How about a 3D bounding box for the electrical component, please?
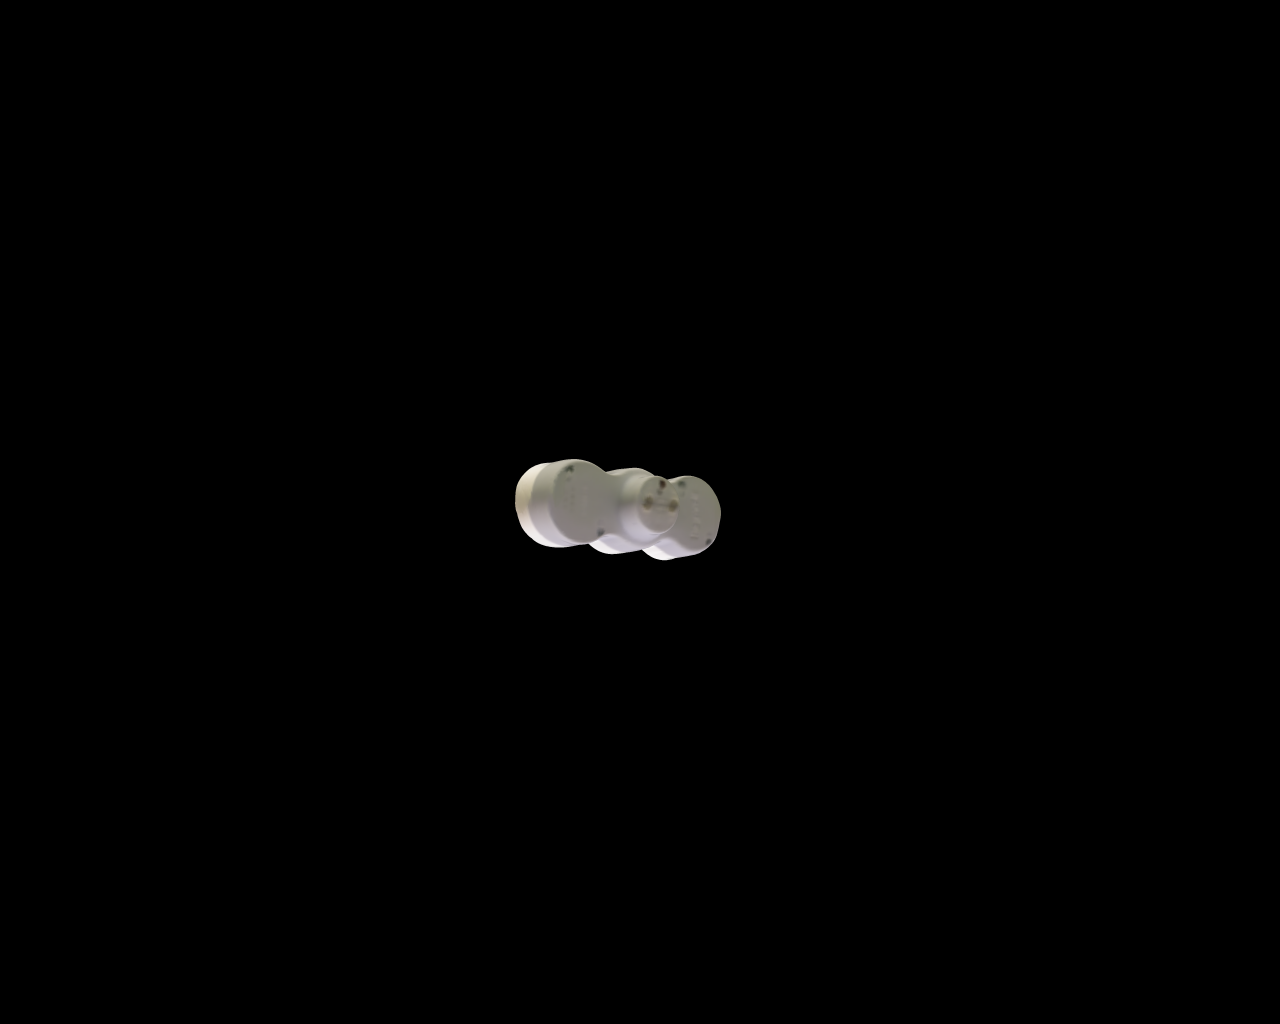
[{"bbox_3d":[0.001,-0.003,0.650,0.138,0.052,0.073,8,-13,-39],"label":"electrical component"}]
